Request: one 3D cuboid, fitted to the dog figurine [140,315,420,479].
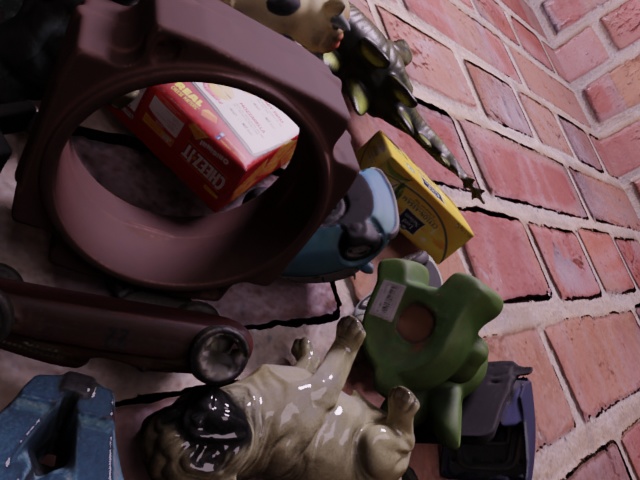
[{"bbox_3d":[-0.025,0.169,0.415,0.190,0.121,0.172,-28,75,-43],"label":"dog figurine"}]

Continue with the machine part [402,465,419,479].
[{"bbox_3d":[0.055,0.249,0.492,0.139,0.039,0.084,-35,98,-54],"label":"machine part"}]

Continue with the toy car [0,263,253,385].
[{"bbox_3d":[-0.140,0.056,0.340,0.202,0.089,0.053,14,93,-27],"label":"toy car"}]

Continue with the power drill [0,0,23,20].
[{"bbox_3d":[-0.243,-0.269,0.465,0.231,0.086,0.207,43,24,-25],"label":"power drill"}]

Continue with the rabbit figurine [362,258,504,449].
[{"bbox_3d":[0.123,0.118,0.527,0.170,0.121,0.159,38,63,-47],"label":"rabbit figurine"}]

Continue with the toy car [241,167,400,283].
[{"bbox_3d":[-0.001,-0.002,0.535,0.102,0.162,0.109,74,3,-49],"label":"toy car"}]

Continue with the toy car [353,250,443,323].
[{"bbox_3d":[0.098,0.076,0.642,0.202,0.056,0.073,-37,102,-51],"label":"toy car"}]

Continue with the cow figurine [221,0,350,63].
[{"bbox_3d":[-0.049,-0.249,0.553,0.195,0.085,0.127,-4,63,-37],"label":"cow figurine"}]

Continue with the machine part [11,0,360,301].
[{"bbox_3d":[-0.090,-0.053,0.378,0.201,0.201,0.087,20,36,-30],"label":"machine part"}]

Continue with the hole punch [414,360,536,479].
[{"bbox_3d":[0.173,0.198,0.587,0.092,0.142,0.116,52,48,-14],"label":"hole punch"}]

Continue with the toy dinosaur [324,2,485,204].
[{"bbox_3d":[0.065,-0.233,0.736,0.471,0.105,0.199,40,26,-13],"label":"toy dinosaur"}]

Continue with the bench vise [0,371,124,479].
[{"bbox_3d":[-0.174,0.160,0.212,0.223,0.129,0.241,30,28,-22],"label":"bench vise"}]

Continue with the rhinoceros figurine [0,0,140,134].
[{"bbox_3d":[-0.173,-0.152,0.388,0.112,0.190,0.073,56,27,-30],"label":"rhinoceros figurine"}]

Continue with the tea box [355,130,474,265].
[{"bbox_3d":[0.120,-0.057,0.723,0.169,0.068,0.098,39,20,-26],"label":"tea box"}]

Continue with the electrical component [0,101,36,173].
[{"bbox_3d":[-0.234,-0.054,0.344,0.047,0.075,0.119,58,35,0],"label":"electrical component"}]

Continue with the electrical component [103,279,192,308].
[{"bbox_3d":[-0.130,0.055,0.427,0.094,0.021,0.063,55,37,-3],"label":"electrical component"}]
